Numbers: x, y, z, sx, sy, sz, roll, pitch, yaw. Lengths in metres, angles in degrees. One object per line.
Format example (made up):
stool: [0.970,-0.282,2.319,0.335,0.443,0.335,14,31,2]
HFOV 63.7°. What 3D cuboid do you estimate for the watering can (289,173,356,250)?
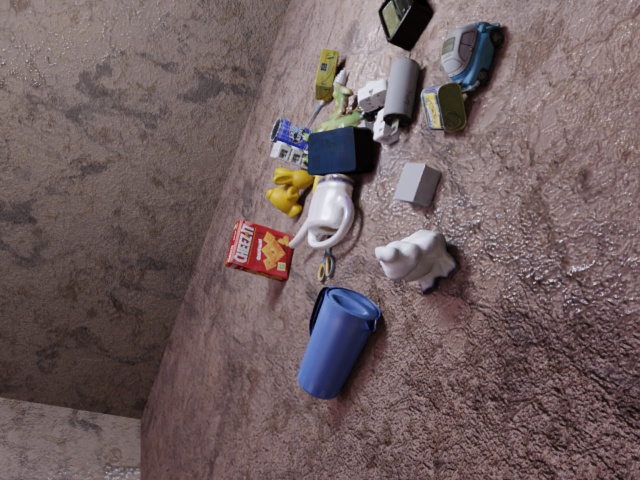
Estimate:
watering can: [0.005,-0.077,1.536,0.345,0.103,0.227,-11,61,60]

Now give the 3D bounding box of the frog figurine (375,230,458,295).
frog figurine: [0.170,0.030,1.000,0.136,0.159,0.125,-30,45,58]

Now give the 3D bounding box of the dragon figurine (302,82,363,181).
dragon figurine: [0.058,-0.325,1.650,0.239,0.121,0.418,-31,53,46]
